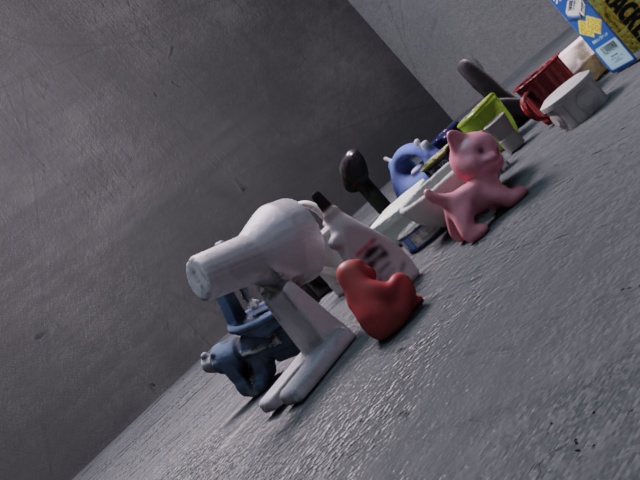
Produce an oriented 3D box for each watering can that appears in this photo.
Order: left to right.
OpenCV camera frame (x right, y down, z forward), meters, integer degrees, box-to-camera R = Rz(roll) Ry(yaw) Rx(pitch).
[{"bbox_3d":[0.009,0.005,1.129,0.101,0.194,0.173,-42,3,6],"label":"watering can"}]

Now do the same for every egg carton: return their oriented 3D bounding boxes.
[{"bbox_3d":[0.468,-0.320,1.008,0.107,0.069,0.150,-41,2,21],"label":"egg carton"}]

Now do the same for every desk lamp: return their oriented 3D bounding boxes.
[{"bbox_3d":[-0.056,0.071,0.740,0.204,0.213,0.117,-44,3,-41],"label":"desk lamp"}]

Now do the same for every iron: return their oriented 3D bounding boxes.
[{"bbox_3d":[0.224,-0.160,1.246,0.119,0.141,0.258,-43,2,-17],"label":"iron"}]

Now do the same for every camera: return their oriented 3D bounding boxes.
[{"bbox_3d":[-0.007,0.074,1.291,0.143,0.101,0.136,-43,3,-30],"label":"camera"}]

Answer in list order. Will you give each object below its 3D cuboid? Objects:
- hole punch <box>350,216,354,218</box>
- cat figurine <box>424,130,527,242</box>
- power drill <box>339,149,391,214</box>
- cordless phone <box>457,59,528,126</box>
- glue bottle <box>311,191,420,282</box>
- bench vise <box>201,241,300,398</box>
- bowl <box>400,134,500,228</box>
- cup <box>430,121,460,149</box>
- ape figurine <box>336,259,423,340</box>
[{"bbox_3d":[0.067,0.004,1.485,0.101,0.091,0.109,-41,3,22],"label":"hole punch"},{"bbox_3d":[0.182,-0.078,0.700,0.128,0.118,0.067,-42,3,-9],"label":"cat figurine"},{"bbox_3d":[0.125,-0.124,1.402,0.075,0.208,0.229,-42,2,-6],"label":"power drill"},{"bbox_3d":[0.361,-0.313,1.243,0.094,0.185,0.147,-42,3,-4],"label":"cordless phone"},{"bbox_3d":[0.048,0.004,0.746,0.078,0.173,0.037,-43,3,-19],"label":"glue bottle"},{"bbox_3d":[-0.126,0.123,0.880,0.207,0.220,0.121,-42,3,0],"label":"bench vise"},{"bbox_3d":[0.199,-0.070,0.821,0.167,0.075,0.167,-42,2,3],"label":"bowl"},{"bbox_3d":[0.314,-0.214,1.331,0.091,0.095,0.118,-42,2,13],"label":"cup"},{"bbox_3d":[0.056,0.058,0.627,0.076,0.092,0.077,-44,3,-38],"label":"ape figurine"}]
